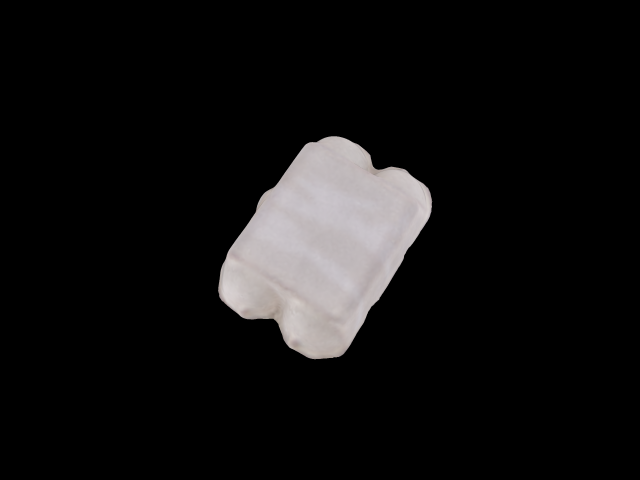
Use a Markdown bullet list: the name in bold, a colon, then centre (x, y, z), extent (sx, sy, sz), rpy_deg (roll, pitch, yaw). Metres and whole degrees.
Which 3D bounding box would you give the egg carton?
- **egg carton**: centre (0.004, 0.001, 0.400), extent (0.107, 0.069, 0.150), rpy_deg (30, 75, 10)
